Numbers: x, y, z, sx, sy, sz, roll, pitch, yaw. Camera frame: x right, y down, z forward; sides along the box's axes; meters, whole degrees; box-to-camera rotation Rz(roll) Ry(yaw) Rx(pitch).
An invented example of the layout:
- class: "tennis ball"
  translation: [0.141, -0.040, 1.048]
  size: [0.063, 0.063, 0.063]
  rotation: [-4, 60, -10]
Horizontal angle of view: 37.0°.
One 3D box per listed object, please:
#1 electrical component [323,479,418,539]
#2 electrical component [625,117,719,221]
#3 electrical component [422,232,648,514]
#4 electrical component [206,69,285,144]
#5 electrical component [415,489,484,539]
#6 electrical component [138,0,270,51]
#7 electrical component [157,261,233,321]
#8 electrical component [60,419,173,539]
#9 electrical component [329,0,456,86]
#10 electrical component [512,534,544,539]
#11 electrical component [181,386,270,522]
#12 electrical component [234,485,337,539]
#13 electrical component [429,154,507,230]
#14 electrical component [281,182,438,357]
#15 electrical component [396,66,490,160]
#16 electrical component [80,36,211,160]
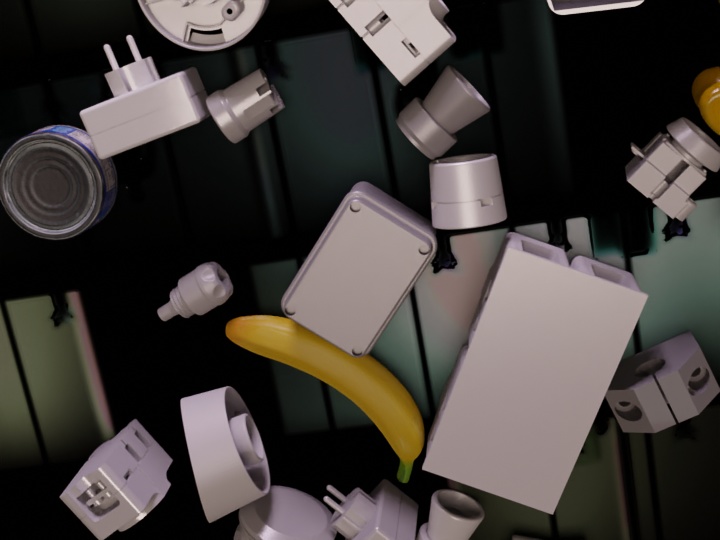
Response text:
- class: "electrical component"
  translation: [0.002, 0.199, 0.856]
  size: [0.076, 0.083, 0.047]
  rotation: [39, 106, -6]
- class: "electrical component"
  translation: [0.227, -0.076, 0.773]
  size: [0.066, 0.048, 0.055]
  rotation: [39, 114, -5]
- class: "electrical component"
  translation: [0.129, 0.077, 0.819]
  size: [0.105, 0.060, 0.186]
  rotation: [19, 107, 0]
- class: "electrical component"
  translation: [-0.084, -0.122, 0.794]
  size: [0.046, 0.040, 0.040]
  rotation: [-31, 101, 8]
- class: "electrical component"
  translation: [0.071, 0.213, 0.873]
  size: [0.045, 0.045, 0.055]
  rotation: [19, 108, 0]
- class: "electrical component"
  translation: [-0.109, -0.205, 0.758]
  size: [0.099, 0.064, 0.099]
  rotation: [2, 107, 5]
- class: "electrical component"
  translation: [-0.132, 0.021, 0.843]
  size: [0.061, 0.035, 0.035]
  rotation: [-31, 101, 16]
- class: "electrical component"
  translation: [-0.191, 0.170, 0.863]
  size: [0.050, 0.089, 0.055]
  rotation: [-37, 99, 14]
- class: "electrical component"
  translation: [0.024, -0.184, 0.758]
  size: [0.056, 0.050, 0.089]
  rotation: [-40, 99, 15]
- class: "electrical component"
  translation: [0.151, 0.237, 0.875]
  size: [0.065, 0.044, 0.044]
  rotation: [8, 107, 8]
- class: "electrical component"
  translation: [-0.112, 0.143, 0.846]
  size: [0.064, 0.099, 0.099]
  rotation: [-21, 103, 5]
- class: "electrical component"
  translation: [-0.063, 0.216, 0.870]
  size: [0.080, 0.080, 0.051]
  rotation: [19, 112, 0]
- class: "electrical component"
  translation: [0.078, -0.058, 0.789]
  size: [0.055, 0.055, 0.047]
  rotation: [-6, 102, 8]
- class: "electrical component"
  translation: [0.000, 0.000, 0.811]
  size: [0.078, 0.057, 0.113]
  rotation: [32, 107, -4]
- class: "electrical component"
  translation: [0.060, -0.113, 0.779]
  size: [0.055, 0.045, 0.045]
  rotation: [-43, 98, 16]
- class: "electrical component"
  translation: [-0.164, -0.134, 0.794]
  size: [0.083, 0.047, 0.075]
  rotation: [-19, 104, 11]
